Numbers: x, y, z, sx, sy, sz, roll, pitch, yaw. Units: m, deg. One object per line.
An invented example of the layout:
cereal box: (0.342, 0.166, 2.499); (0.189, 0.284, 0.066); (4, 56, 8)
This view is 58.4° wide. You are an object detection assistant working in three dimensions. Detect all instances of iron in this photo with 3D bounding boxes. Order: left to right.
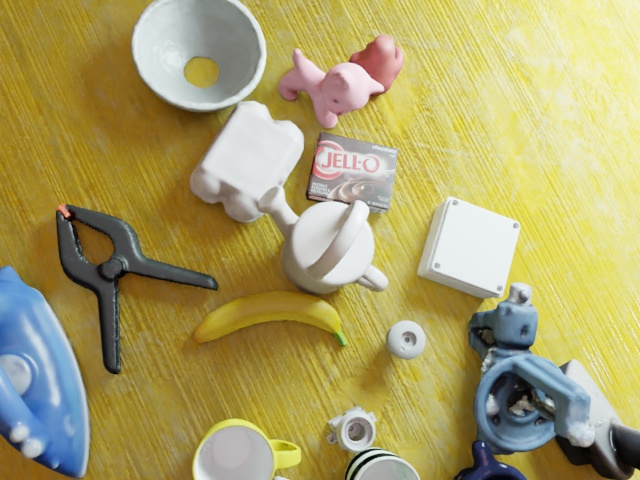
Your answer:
iron: (-0.330, 0.154, 0.613); (0.119, 0.141, 0.258); (-30, 86, -13)

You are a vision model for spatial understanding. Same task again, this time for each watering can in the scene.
watering can: (0.005, 0.004, 0.671); (0.173, 0.194, 0.101); (14, 78, -7)

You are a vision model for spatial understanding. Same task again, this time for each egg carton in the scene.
egg carton: (-0.091, -0.101, 0.737); (0.107, 0.069, 0.150); (29, 77, -3)

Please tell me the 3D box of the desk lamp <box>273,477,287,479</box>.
desk lamp: (0.033, 0.356, 0.603); (0.203, 0.213, 0.118); (22, 77, -5)

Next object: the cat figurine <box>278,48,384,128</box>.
cat figurine: (0.014, -0.206, 0.749); (0.128, 0.117, 0.067); (33, 76, -2)

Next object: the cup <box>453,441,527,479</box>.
cup: (0.196, 0.301, 0.702); (0.092, 0.095, 0.118); (-14, 82, -12)

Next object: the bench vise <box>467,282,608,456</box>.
bench vise: (0.235, 0.156, 0.670); (0.121, 0.219, 0.207); (-12, 82, -11)

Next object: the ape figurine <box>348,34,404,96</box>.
ape figurine: (0.080, -0.246, 0.781); (0.078, 0.092, 0.076); (8, 79, -8)

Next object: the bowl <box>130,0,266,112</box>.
bowl: (-0.155, -0.234, 0.747); (0.167, 0.074, 0.167); (2, 80, -9)

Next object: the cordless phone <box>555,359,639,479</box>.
cordless phone: (0.363, 0.225, 0.698); (0.094, 0.185, 0.147); (-36, 87, -14)
